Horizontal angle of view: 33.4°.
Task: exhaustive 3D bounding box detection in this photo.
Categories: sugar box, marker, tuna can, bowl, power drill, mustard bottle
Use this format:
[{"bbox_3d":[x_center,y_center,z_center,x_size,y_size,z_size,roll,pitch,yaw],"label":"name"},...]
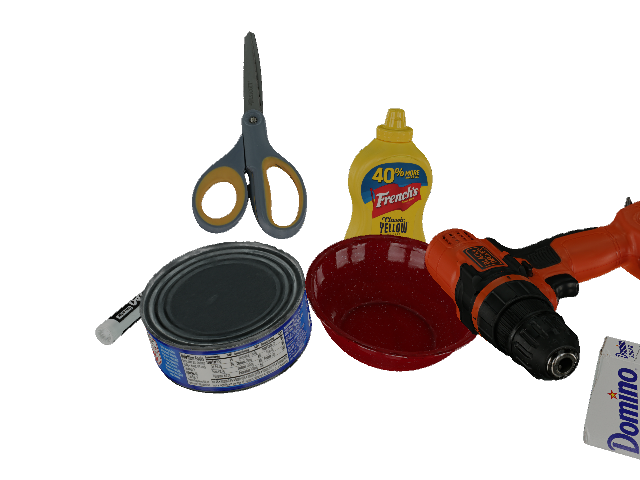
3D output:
[{"bbox_3d":[0.317,0.149,0.900,0.176,0.093,0.048,12,23,18],"label":"sugar box"},{"bbox_3d":[-0.161,0.057,0.966,0.020,0.020,0.121,0,24,28],"label":"marker"},{"bbox_3d":[-0.048,0.039,0.552,0.086,0.034,0.086,-7,36,5],"label":"tuna can"},{"bbox_3d":[0.064,0.064,0.949,0.162,0.055,0.162,5,39,-4],"label":"bowl"},{"bbox_3d":[0.190,0.030,0.772,0.187,0.057,0.184,-10,28,-16],"label":"power drill"},{"bbox_3d":[0.079,-0.055,1.214,0.096,0.192,0.058,-1,17,-14],"label":"mustard bottle"}]

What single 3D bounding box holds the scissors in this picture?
[{"bbox_3d":[-0.069,-0.081,0.843,0.096,0.202,0.016,-17,-30,-9],"label":"scissors"}]
